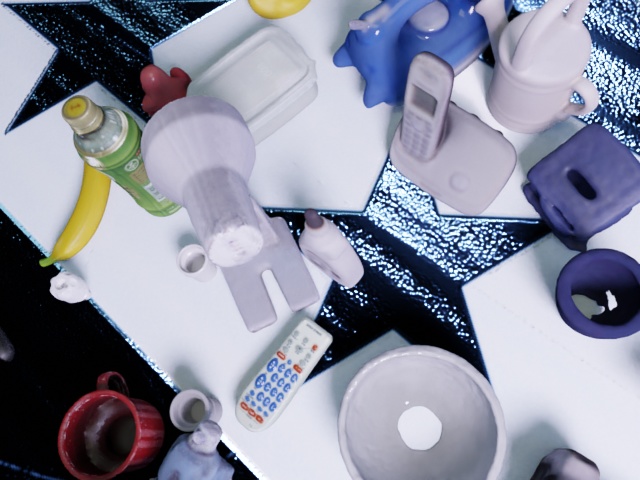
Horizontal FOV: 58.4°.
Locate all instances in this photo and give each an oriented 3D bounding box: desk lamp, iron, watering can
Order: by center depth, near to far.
[{"bbox_3d":[-0.093,-0.025,0.628,0.118,0.214,0.203,-27,69,0],"label":"desk lamp"},{"bbox_3d":[0.243,-0.214,0.647,0.172,0.194,0.101,28,78,17],"label":"watering can"},{"bbox_3d":[0.141,-0.282,0.715,0.258,0.141,0.118,-32,69,-2],"label":"iron"}]

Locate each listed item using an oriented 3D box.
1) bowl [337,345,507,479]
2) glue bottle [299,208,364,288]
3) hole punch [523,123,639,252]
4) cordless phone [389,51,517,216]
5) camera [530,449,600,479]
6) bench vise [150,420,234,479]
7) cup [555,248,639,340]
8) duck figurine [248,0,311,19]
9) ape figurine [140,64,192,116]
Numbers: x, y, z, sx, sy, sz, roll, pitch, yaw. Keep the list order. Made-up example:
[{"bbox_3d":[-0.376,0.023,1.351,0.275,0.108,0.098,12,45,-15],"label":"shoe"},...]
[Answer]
[{"bbox_3d":[0.104,0.198,0.596,0.167,0.075,0.167,-3,71,8],"label":"bowl"},{"bbox_3d":[0.006,0.002,0.625,0.078,0.173,0.037,36,81,19],"label":"glue bottle"},{"bbox_3d":[0.296,-0.057,0.641,0.101,0.091,0.108,-32,70,-2],"label":"hole punch"},{"bbox_3d":[0.148,-0.118,0.635,0.147,0.185,0.094,35,80,18],"label":"cordless phone"},{"bbox_3d":[0.250,0.288,0.528,0.136,0.101,0.143,30,79,17],"label":"camera"},{"bbox_3d":[-0.181,0.264,0.542,0.121,0.220,0.207,13,74,13],"label":"bench vise"},{"bbox_3d":[0.298,0.069,0.596,0.117,0.095,0.092,26,77,16],"label":"cup"},{"bbox_3d":[-0.059,-0.370,0.807,0.104,0.086,0.077,-28,69,0],"label":"duck figurine"},{"bbox_3d":[-0.210,-0.203,0.772,0.078,0.092,0.076,-34,70,-3],"label":"ape figurine"}]
